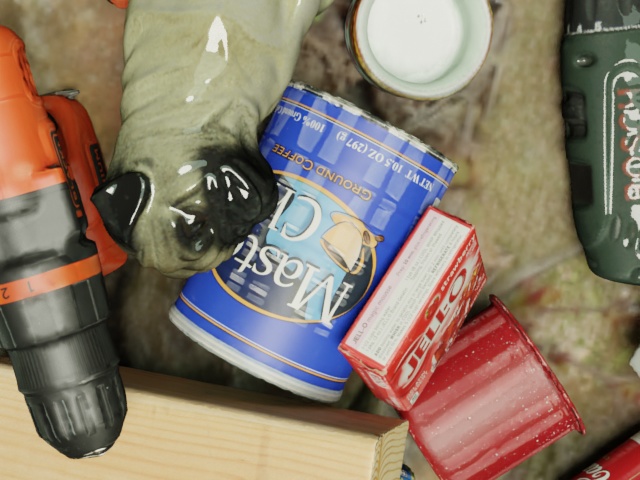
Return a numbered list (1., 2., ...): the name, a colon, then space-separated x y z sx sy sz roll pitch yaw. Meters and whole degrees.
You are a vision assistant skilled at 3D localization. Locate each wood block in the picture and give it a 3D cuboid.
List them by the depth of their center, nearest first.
1. wood block: -0.070 0.120 0.538 0.206 0.090 0.091 9 88 15

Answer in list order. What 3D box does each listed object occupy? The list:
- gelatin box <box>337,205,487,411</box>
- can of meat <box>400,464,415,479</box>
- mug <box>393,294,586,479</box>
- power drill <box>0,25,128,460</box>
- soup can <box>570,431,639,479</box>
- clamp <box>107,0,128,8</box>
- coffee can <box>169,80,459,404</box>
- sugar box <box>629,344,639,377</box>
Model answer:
1. gelatin box: 0.051 0.037 0.546 0.030 0.073 0.089 27 76 23
2. can of meat: -0.002 0.161 0.611 0.084 0.057 0.102 24 93 -12
3. mug: 0.093 0.097 0.608 0.081 0.093 0.117 -33 137 2
4. power drill: -0.128 -0.004 0.507 0.057 0.188 0.184 -15 97 -7
5. soup can: 0.203 0.147 0.632 0.102 0.068 0.068 -34 100 -4
6. clamp: -0.117 -0.230 0.558 0.164 0.036 0.210 -21 95 -5
7. coffee can: -0.004 0.001 0.568 0.102 0.103 0.140 27 92 -10
8. sugar box: 0.276 0.061 0.610 0.176 0.048 0.093 9 121 -24
